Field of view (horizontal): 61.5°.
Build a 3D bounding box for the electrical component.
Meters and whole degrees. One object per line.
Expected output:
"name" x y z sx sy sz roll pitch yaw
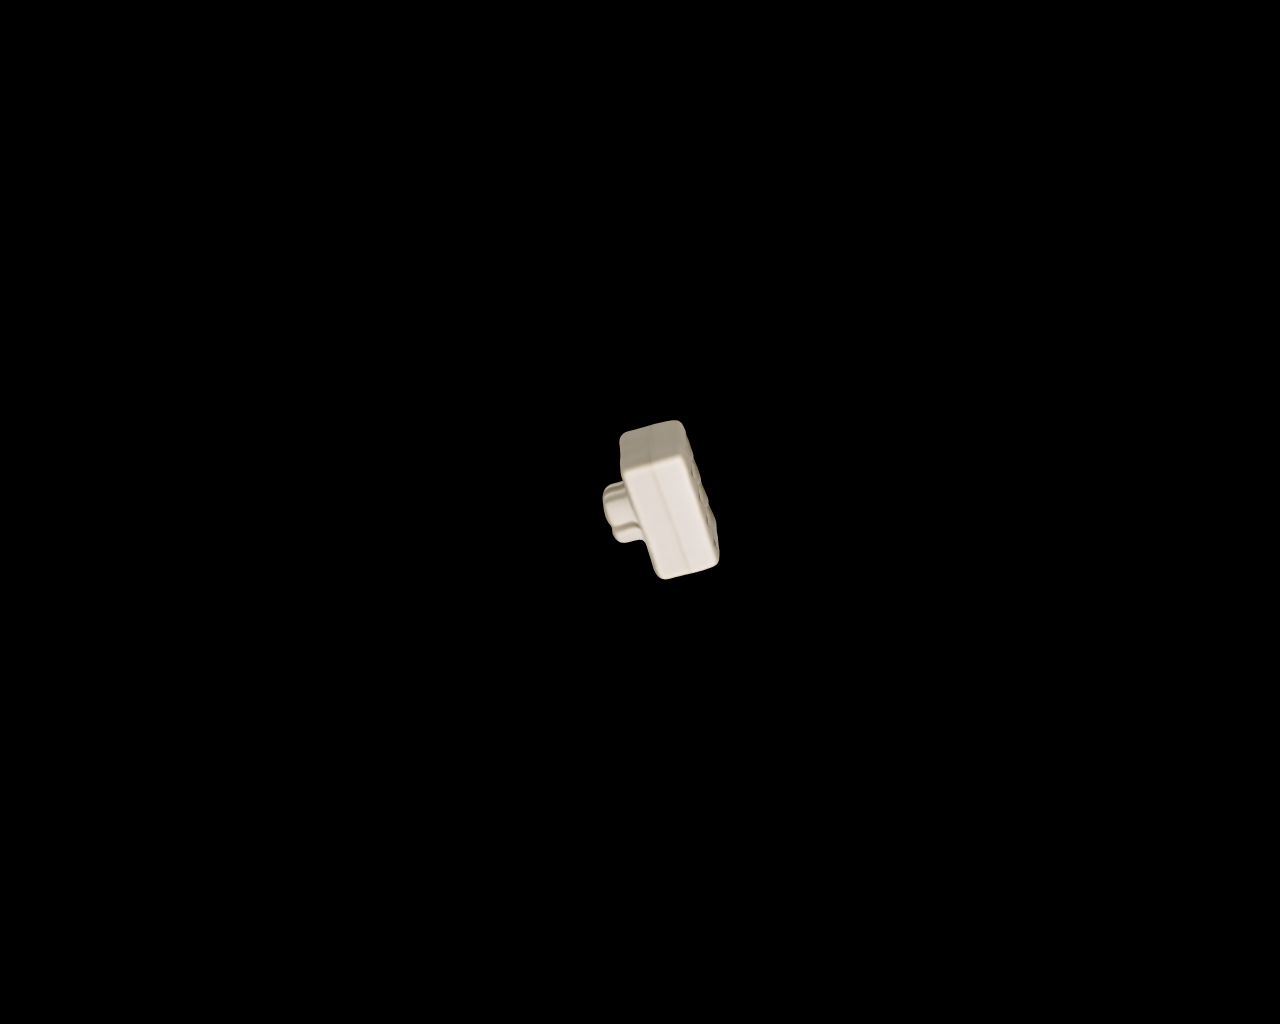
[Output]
"electrical component" 0.001 -0.003 0.650 0.076 0.083 0.047 -15 32 9
